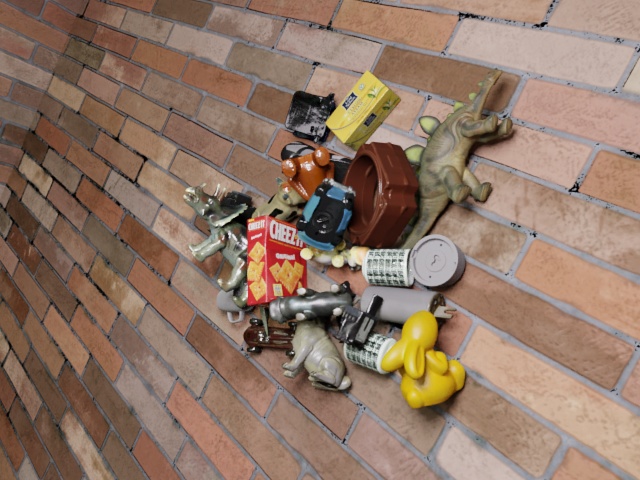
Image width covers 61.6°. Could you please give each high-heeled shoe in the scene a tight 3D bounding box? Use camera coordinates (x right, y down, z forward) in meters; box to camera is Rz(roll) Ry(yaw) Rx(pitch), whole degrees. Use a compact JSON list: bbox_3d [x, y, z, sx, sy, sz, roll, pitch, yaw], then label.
[{"bbox_3d":[0.008,-0.211,1.402,0.249,0.086,0.145,4,40,17],"label":"high-heeled shoe"}]

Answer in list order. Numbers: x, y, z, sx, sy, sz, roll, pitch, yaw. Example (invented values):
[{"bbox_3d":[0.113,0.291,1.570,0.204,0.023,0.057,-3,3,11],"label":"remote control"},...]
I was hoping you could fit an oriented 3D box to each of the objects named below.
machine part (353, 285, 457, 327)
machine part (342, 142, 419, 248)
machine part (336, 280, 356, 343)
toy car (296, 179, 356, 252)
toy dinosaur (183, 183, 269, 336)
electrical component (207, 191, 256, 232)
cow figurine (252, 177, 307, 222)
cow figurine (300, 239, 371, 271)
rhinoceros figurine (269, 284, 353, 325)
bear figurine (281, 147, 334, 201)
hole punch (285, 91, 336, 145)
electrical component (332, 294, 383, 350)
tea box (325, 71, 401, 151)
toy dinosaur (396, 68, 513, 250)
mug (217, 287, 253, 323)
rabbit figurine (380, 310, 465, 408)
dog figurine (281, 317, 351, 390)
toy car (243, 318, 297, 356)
[{"bbox_3d":[0.175,0.140,1.149,0.243,0.079,0.079,2,79,40],"label":"machine part"},{"bbox_3d":[0.122,-0.099,1.186,0.201,0.087,0.201,116,149,-44],"label":"machine part"},{"bbox_3d":[0.058,0.169,1.248,0.084,0.039,0.139,-33,61,48],"label":"machine part"},{"bbox_3d":[0.016,-0.065,1.199,0.109,0.103,0.161,21,111,-3],"label":"toy car"},{"bbox_3d":[-0.203,0.035,1.377,0.192,0.131,0.405,-42,91,-7],"label":"toy dinosaur"},{"bbox_3d":[-0.241,-0.069,1.507,0.058,0.115,0.134,20,93,38],"label":"electrical component"},{"bbox_3d":[-0.099,-0.093,1.395,0.195,0.127,0.085,-35,62,29],"label":"cow figurine"},{"bbox_3d":[0.046,0.036,1.276,0.168,0.098,0.068,12,81,15],"label":"cow figurine"},{"bbox_3d":[-0.023,0.144,1.197,0.190,0.112,0.073,-9,81,10],"label":"rhinoceros figurine"},{"bbox_3d":[-0.008,-0.110,1.282,0.120,0.132,0.195,-16,94,4],"label":"bear figurine"},{"bbox_3d":[-0.021,-0.324,1.434,0.116,0.092,0.142,18,87,10],"label":"hole punch"},{"bbox_3d":[0.083,0.164,1.123,0.048,0.074,0.119,20,85,39],"label":"electrical component"},{"bbox_3d":[0.105,-0.318,1.332,0.169,0.068,0.098,-51,54,17],"label":"tea box"},{"bbox_3d":[0.263,-0.143,1.145,0.199,0.105,0.471,33,104,46],"label":"toy dinosaur"},{"bbox_3d":[-0.233,0.172,1.466,0.107,0.081,0.109,-18,73,45],"label":"mug"},{"bbox_3d":[0.190,0.226,1.045,0.122,0.162,0.173,4,100,46],"label":"rabbit figurine"},{"bbox_3d":[0.009,0.238,1.252,0.172,0.121,0.190,22,64,-1],"label":"dog figurine"},{"bbox_3d":[-0.118,0.248,1.368,0.202,0.053,0.089,-3,74,39],"label":"toy car"}]
